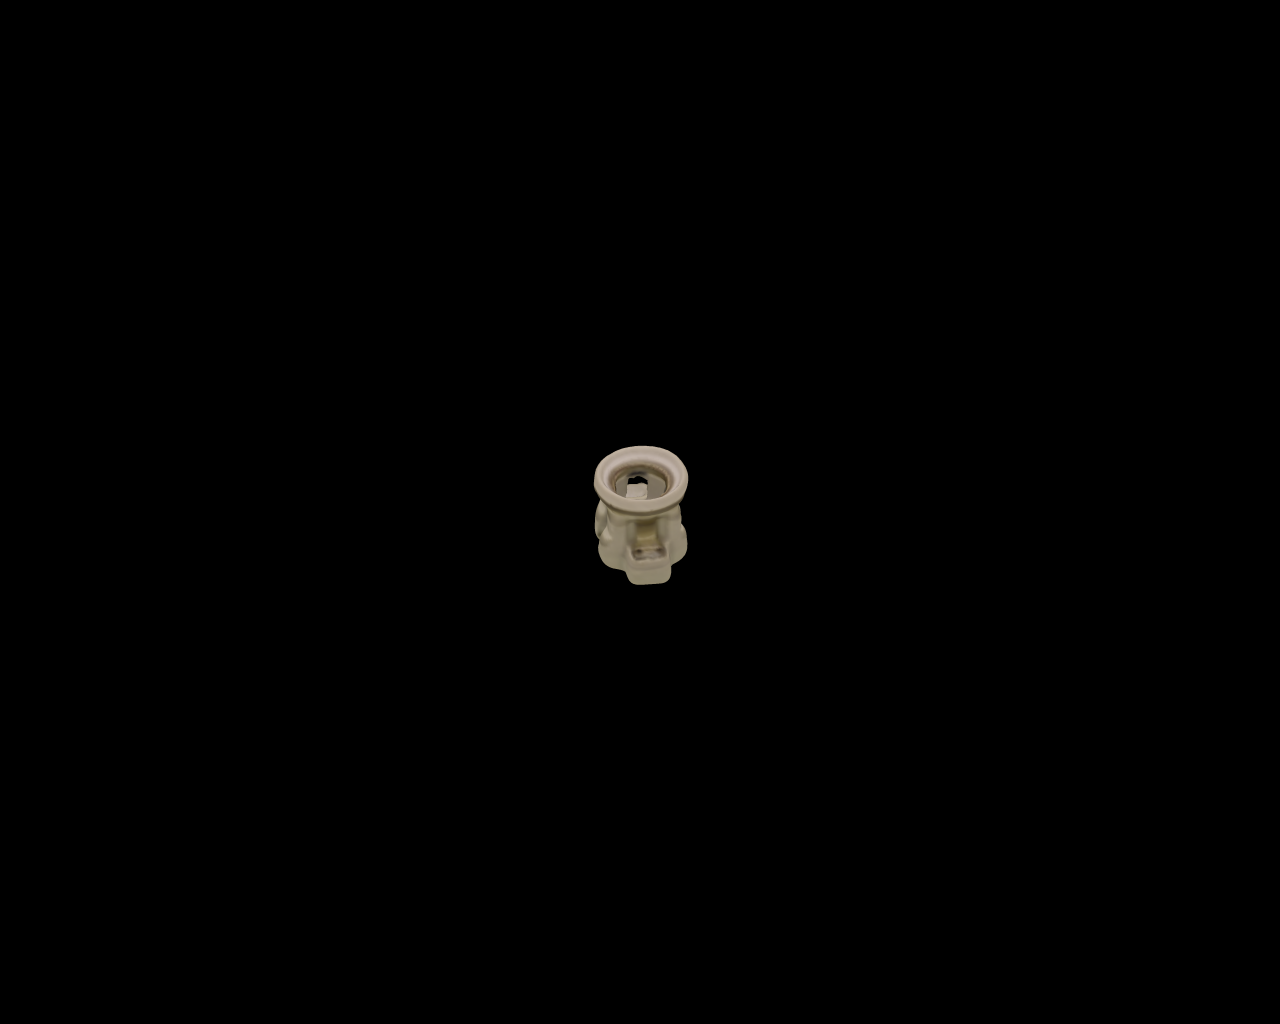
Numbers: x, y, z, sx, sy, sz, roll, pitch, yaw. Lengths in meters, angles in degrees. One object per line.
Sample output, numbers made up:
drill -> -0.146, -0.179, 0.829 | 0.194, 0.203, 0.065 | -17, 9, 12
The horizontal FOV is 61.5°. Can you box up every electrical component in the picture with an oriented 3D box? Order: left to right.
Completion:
electrical component -> 0.001, -0.003, 0.650 | 0.058, 0.056, 0.078 | -5, 40, -6
